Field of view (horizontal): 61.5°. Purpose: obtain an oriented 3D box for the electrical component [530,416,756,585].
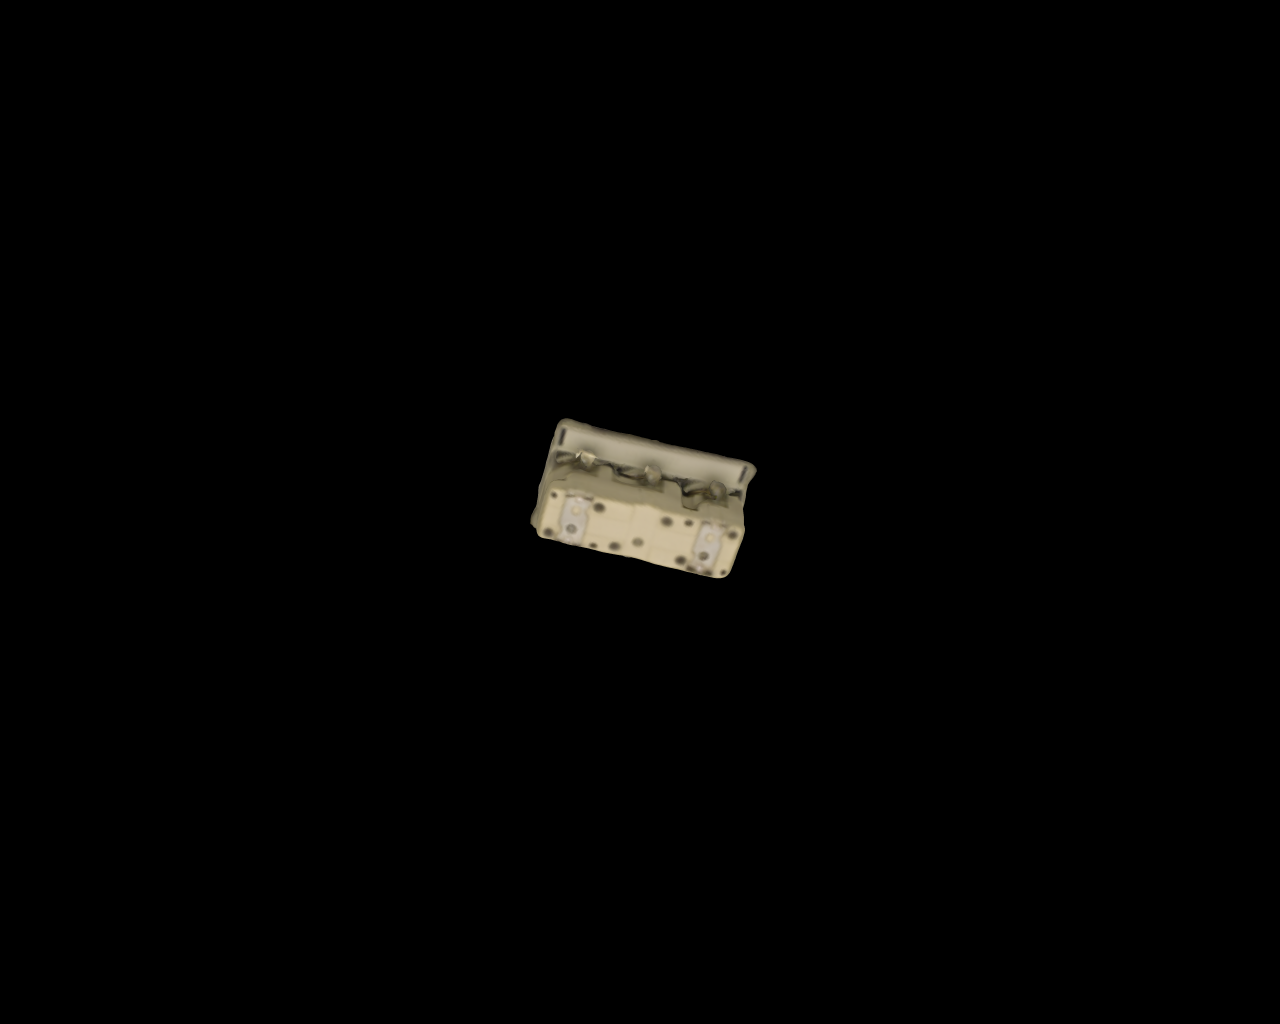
[{"bbox_3d":[0.001,-0.003,0.650,0.121,0.078,0.063,14,33,-9],"label":"electrical component"}]
